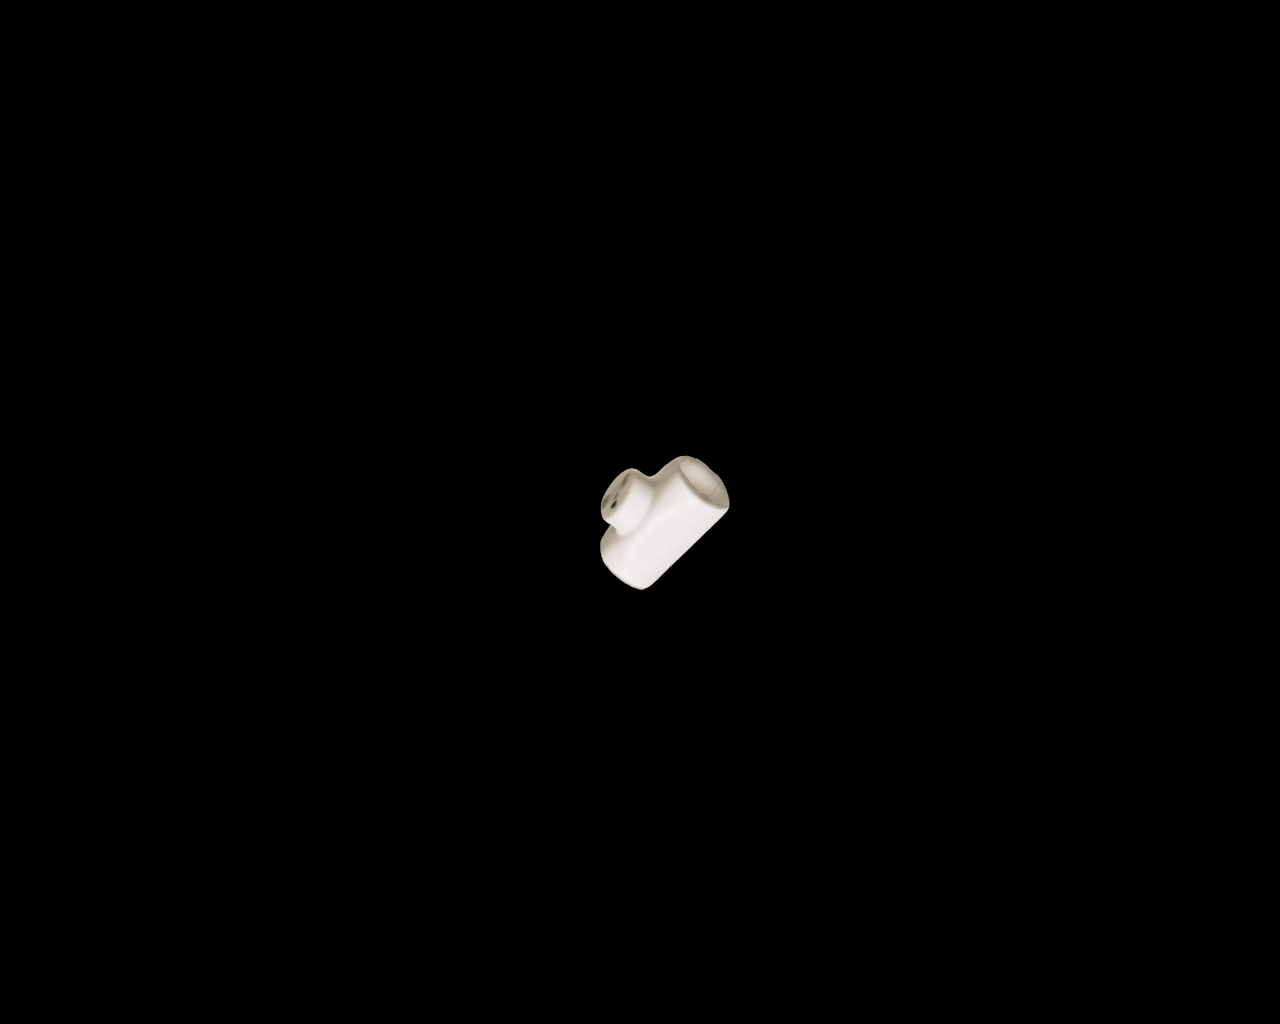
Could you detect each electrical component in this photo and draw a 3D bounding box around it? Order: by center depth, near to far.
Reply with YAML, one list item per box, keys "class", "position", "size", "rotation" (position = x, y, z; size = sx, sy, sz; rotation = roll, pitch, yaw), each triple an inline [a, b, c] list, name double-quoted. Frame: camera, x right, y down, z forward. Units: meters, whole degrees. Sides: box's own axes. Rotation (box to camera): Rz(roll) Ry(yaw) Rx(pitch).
- class: "electrical component"
  position: [0.001, -0.003, 0.650]
  size: [0.079, 0.077, 0.044]
  rotation: [33, 28, -20]
